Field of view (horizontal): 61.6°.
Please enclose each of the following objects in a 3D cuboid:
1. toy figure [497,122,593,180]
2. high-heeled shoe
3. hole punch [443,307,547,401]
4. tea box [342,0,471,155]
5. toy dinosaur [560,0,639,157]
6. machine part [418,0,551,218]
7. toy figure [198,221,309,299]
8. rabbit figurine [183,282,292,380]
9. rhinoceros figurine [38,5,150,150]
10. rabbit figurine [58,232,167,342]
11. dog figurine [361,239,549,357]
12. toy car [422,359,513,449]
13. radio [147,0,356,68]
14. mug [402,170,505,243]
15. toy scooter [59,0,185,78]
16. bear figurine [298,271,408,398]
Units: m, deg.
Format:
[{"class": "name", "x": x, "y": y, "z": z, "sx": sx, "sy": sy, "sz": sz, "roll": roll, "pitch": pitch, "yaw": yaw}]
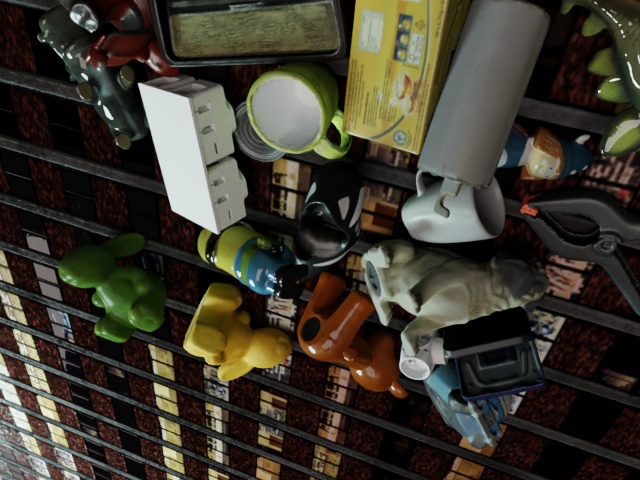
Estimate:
[{"class": "toy figure", "x": 0.215, "y": -0.099, "z": 0.585, "sx": 0.155, "sy": 0.064, "sz": 0.057, "roll": 19, "pitch": 84, "yaw": 11}, {"class": "high-heeled shoe", "x": -0.001, "y": -0.002, "z": 0.689, "sx": 0.086, "sy": 0.145, "sz": 0.248, "roll": 26, "pitch": 128, "yaw": 6}, {"class": "hole punch", "x": 0.225, "y": 0.140, "z": 0.702, "sx": 0.142, "sy": 0.116, "sz": 0.092, "roll": -20, "pitch": 107, "yaw": 21}, {"class": "tea box", "x": 0.086, "y": -0.185, "z": 0.551, "sx": 0.098, "sy": 0.068, "sz": 0.169, "roll": 24, "pitch": 128, "yaw": 24}, {"class": "toy dinosaur", "x": 0.390, "y": -0.111, "z": 0.473, "sx": 0.472, "sy": 0.105, "sz": 0.198, "roll": 34, "pitch": 138, "yaw": 10}, {"class": "machine part", "x": 0.157, "y": -0.139, "z": 0.523, "sx": 0.079, "sy": 0.079, "sz": 0.243, "roll": 19, "pitch": 103, "yaw": 10}, {"class": "toy figure", "x": -0.099, "y": 0.023, "z": 0.760, "sx": 0.180, "sy": 0.082, "sz": 0.089, "roll": 29, "pitch": -179, "yaw": 41}, {"class": "rabbit figurine", "x": -0.137, "y": 0.175, "z": 0.901, "sx": 0.173, "sy": 0.122, "sz": 0.162, "roll": 17, "pitch": 134, "yaw": -13}, {"class": "rhinoceros figurine", "x": -0.282, "y": -0.209, "z": 0.697, "sx": 0.112, "sy": 0.073, "sz": 0.190, "roll": 45, "pitch": 167, "yaw": 50}, {"class": "rabbit figurine", "x": -0.332, "y": 0.059, "z": 0.872, "sx": 0.121, "sy": 0.159, "sz": 0.170, "roll": -16, "pitch": 135, "yaw": 30}, {"class": "dog figurine", "x": 0.166, "y": 0.042, "z": 0.685, "sx": 0.191, "sy": 0.172, "sz": 0.121, "roll": -18, "pitch": 140, "yaw": -16}, {"class": "toy car", "x": 0.219, "y": 0.217, "z": 0.773, "sx": 0.103, "sy": 0.162, "sz": 0.109, "roll": -31, "pitch": 100, "yaw": -9}, {"class": "radio", "x": -0.074, "y": -0.263, "z": 0.578, "sx": 0.230, "sy": 0.073, "sz": 0.130, "roll": 4, "pitch": 125, "yaw": 20}, {"class": "mug", "x": 0.148, "y": -0.043, "z": 0.638, "sx": 0.107, "sy": 0.081, "sz": 0.109, "roll": -15, "pitch": 122, "yaw": 41}, {"class": "toy scooter", "x": -0.245, "y": -0.255, "z": 0.620, "sx": 0.075, "sy": 0.135, "sz": 0.183, "roll": -31, "pitch": 106, "yaw": 38}, {"class": "bear figurine", "x": 0.066, "y": 0.150, "z": 0.805, "sx": 0.195, "sy": 0.120, "sz": 0.132, "roll": 30, "pitch": 90, "yaw": -32}]
